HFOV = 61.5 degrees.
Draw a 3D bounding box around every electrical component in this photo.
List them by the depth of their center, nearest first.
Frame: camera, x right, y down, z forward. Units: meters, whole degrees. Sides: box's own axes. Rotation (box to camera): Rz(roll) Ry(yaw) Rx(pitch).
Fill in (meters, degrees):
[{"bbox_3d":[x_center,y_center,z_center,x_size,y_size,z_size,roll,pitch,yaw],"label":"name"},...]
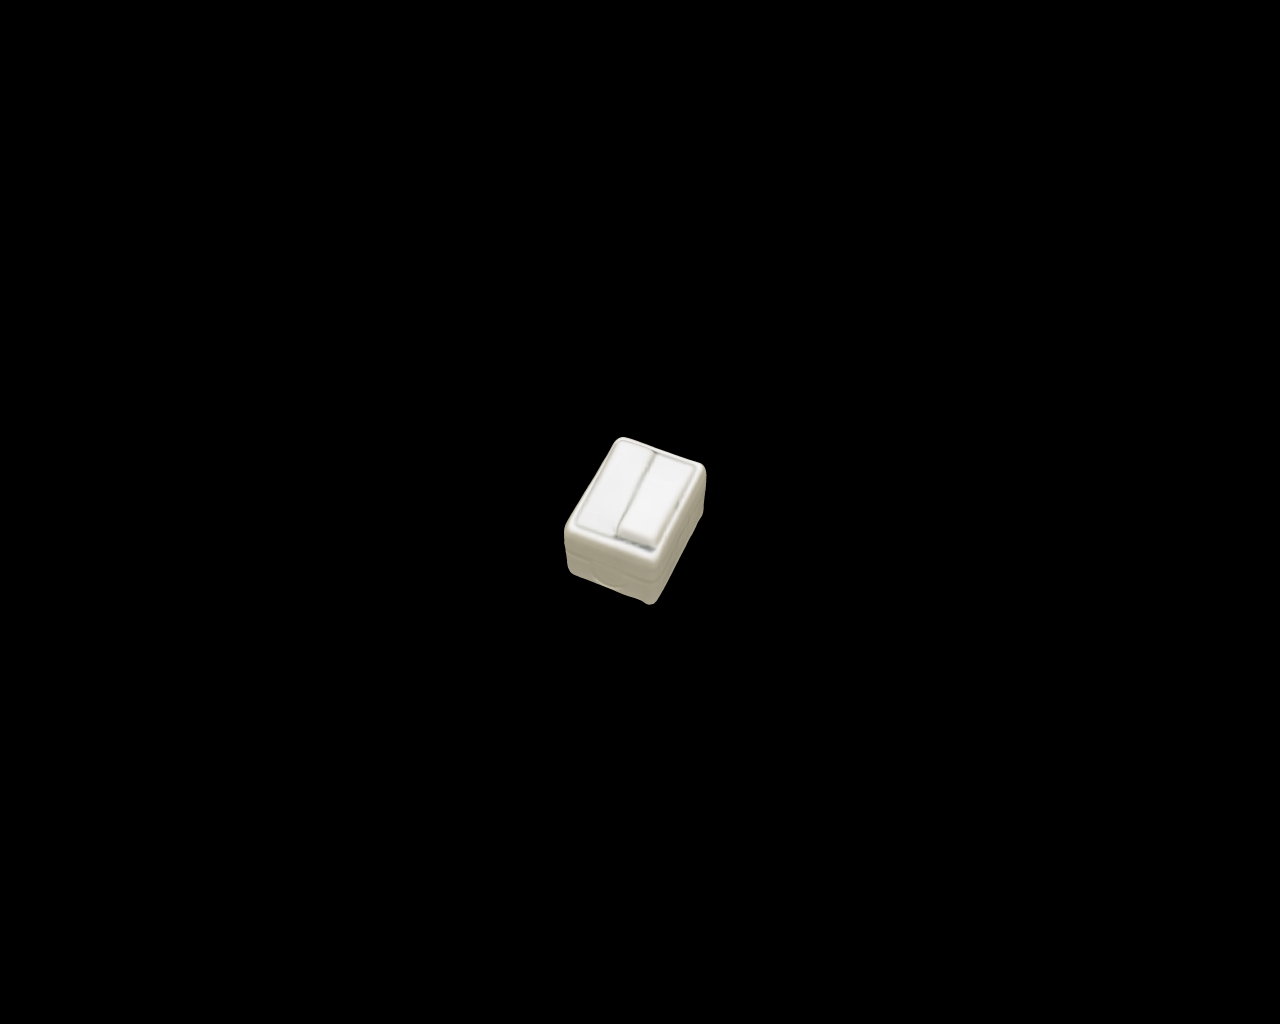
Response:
[{"bbox_3d":[0.001,-0.003,0.650,0.062,0.096,0.061,21,-32,14],"label":"electrical component"}]
